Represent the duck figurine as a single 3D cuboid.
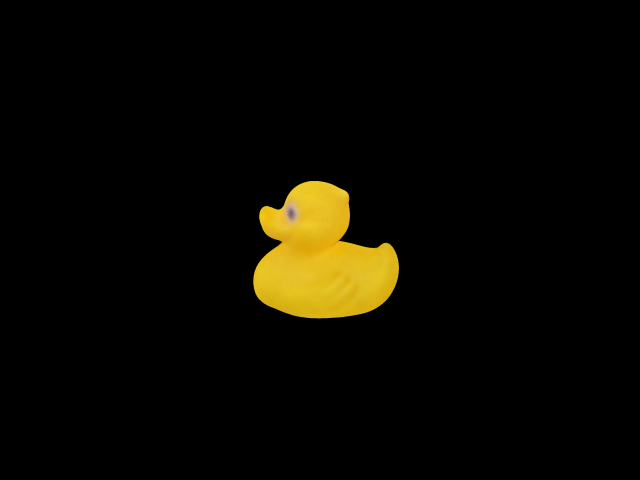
[{"bbox_3d":[0.004,0.001,0.400,0.104,0.086,0.077,4,28,7],"label":"duck figurine"}]
